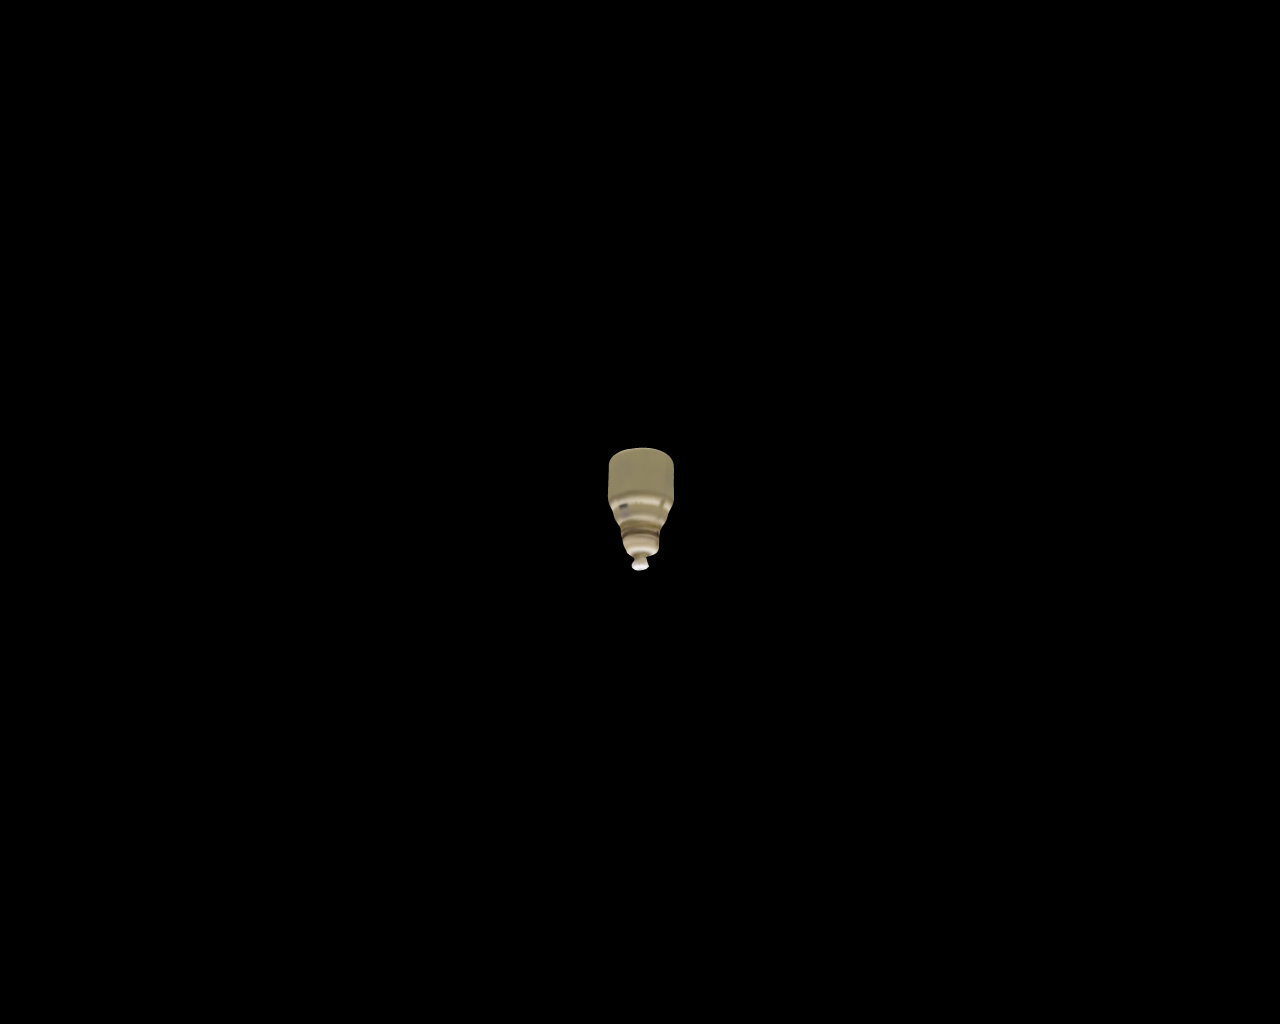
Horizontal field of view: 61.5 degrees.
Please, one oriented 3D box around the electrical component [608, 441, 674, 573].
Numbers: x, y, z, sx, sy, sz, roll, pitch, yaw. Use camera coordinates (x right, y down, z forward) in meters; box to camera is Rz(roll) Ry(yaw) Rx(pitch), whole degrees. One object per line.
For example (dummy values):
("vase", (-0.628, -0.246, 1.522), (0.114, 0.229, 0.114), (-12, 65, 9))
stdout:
("electrical component", (0.001, -0.003, 0.650), (0.040, 0.078, 0.040), (0, -19, 0))
